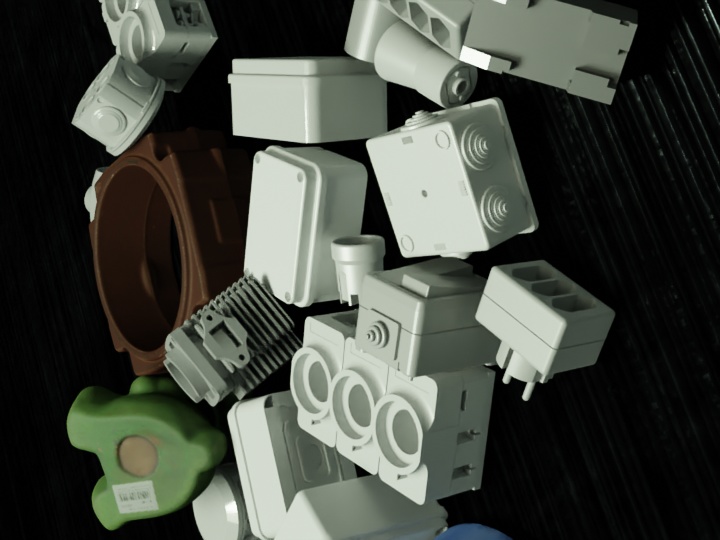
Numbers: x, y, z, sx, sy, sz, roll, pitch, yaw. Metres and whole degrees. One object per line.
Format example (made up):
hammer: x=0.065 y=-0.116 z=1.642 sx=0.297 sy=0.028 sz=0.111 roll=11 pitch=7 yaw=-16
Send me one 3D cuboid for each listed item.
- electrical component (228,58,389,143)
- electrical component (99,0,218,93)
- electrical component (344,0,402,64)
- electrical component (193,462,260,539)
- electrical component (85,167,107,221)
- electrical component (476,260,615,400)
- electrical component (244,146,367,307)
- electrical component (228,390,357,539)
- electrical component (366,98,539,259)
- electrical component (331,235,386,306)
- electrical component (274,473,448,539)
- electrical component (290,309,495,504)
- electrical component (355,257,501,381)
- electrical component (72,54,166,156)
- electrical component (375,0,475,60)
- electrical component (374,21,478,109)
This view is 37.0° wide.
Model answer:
electrical component: x=-0.039 y=-0.129 z=0.801 sx=0.113 sy=0.078 sz=0.057 roll=14 pitch=110 yaw=51
electrical component: x=-0.200 y=-0.252 z=1.001 sx=0.089 sy=0.062 sz=0.150 roll=-41 pitch=64 yaw=47
electrical component: x=0.019 y=-0.187 z=0.745 sx=0.043 sy=0.043 sz=0.081 roll=39 pitch=125 yaw=42
electrical component: x=-0.114 y=0.213 z=0.972 sx=0.080 sy=0.051 sz=0.080 roll=11 pitch=104 yaw=51
electrical component: x=-0.262 y=-0.070 z=1.125 sx=0.079 sy=0.044 sz=0.077 roll=24 pitch=114 yaw=48
electrical component: x=0.107 y=0.044 z=0.663 sx=0.066 sy=0.047 sz=0.076 roll=41 pitch=126 yaw=41
electrical component: x=-0.044 y=-0.035 z=0.839 sx=0.078 sy=0.057 sz=0.113 roll=27 pitch=116 yaw=47
electrical component: x=-0.053 y=0.153 z=0.863 sx=0.057 sy=0.078 sz=0.113 roll=-23 pitch=77 yaw=48
electrical component: x=0.057 y=-0.056 z=0.695 sx=0.100 sy=0.048 sz=0.099 roll=-5 pitch=107 yaw=52
electrical component: x=0.000 y=0.000 z=0.803 sx=0.040 sy=0.040 sz=0.046 roll=12 pitch=111 yaw=51
electrical component: x=-0.007 y=0.205 z=0.786 sx=0.056 sy=0.109 sz=0.108 roll=54 pitch=134 yaw=36
electrical component: x=0.018 y=0.094 z=0.774 sx=0.150 sy=0.062 sz=0.089 roll=23 pitch=113 yaw=48
electrical component: x=0.043 y=0.029 z=0.704 sx=0.062 sy=0.096 sz=0.061 roll=27 pitch=115 yaw=48
electrical component: x=-0.211 y=-0.145 z=0.946 sx=0.080 sy=0.051 sz=0.080 roll=-41 pitch=29 yaw=29
electrical component: x=0.055 y=-0.192 z=0.685 sx=0.083 sy=0.075 sz=0.047 roll=39 pitch=173 yaw=15
electrical component: x=0.047 y=-0.135 z=0.720 sx=0.065 sy=0.044 sz=0.044 roll=39 pitch=125 yaw=37
